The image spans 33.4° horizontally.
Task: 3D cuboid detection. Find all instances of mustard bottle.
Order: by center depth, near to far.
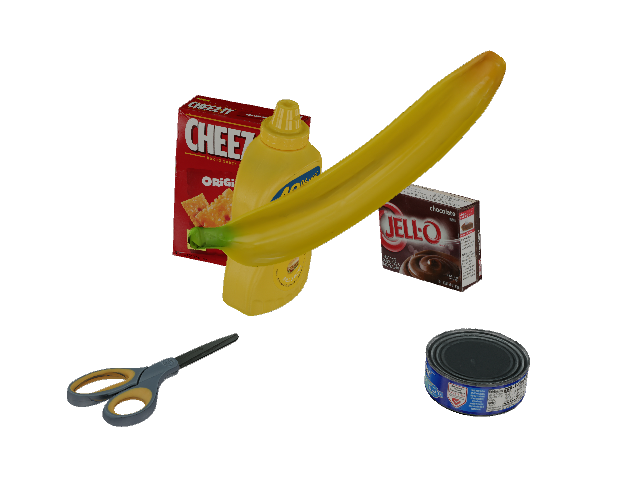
[{"bbox_3d":[-0.038,-0.033,0.926,0.058,0.192,0.096,27,38,27],"label":"mustard bottle"}]

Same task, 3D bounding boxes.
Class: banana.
[{"bbox_3d":[0.022,-0.036,0.602,0.198,0.037,0.069,-33,-13,-1],"label":"banana"}]

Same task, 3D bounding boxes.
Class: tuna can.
[{"bbox_3d":[0.129,0.109,0.888,0.086,0.034,0.086,1,26,-1],"label":"tuna can"}]

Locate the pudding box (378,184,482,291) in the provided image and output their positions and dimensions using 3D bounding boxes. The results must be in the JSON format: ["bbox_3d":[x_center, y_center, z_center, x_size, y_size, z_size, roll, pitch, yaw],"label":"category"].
[{"bbox_3d":[0.111,-0.006,1.089,0.114,0.090,0.039,15,30,43],"label":"pudding box"}]

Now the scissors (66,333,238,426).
[{"bbox_3d":[-0.151,0.139,1.067,0.201,0.016,0.096,-12,31,-29],"label":"scissors"}]

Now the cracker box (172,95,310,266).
[{"bbox_3d":[-0.108,-0.069,1.414,0.164,0.214,0.072,12,26,13],"label":"cracker box"}]
